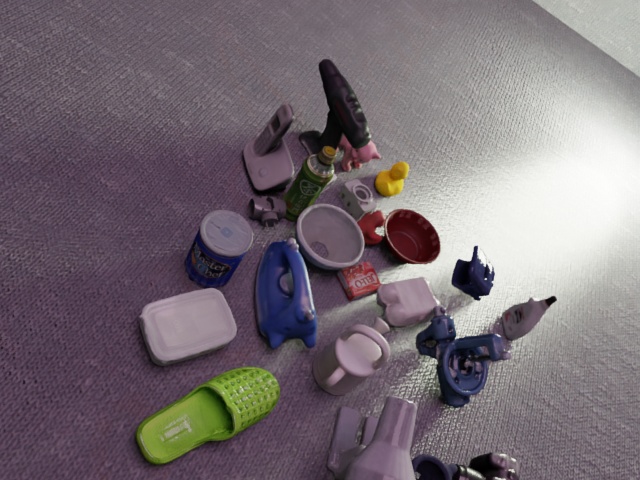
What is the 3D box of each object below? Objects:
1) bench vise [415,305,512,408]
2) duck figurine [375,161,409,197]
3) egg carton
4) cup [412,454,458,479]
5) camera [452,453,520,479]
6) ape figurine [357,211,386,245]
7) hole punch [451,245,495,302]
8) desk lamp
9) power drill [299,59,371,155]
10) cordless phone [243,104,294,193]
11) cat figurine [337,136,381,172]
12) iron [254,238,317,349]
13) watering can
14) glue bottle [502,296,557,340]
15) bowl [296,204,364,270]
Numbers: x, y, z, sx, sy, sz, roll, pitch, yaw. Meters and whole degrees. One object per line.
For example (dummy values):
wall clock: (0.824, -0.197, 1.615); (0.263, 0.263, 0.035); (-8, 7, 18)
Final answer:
bench vise: (0.293, 0.229, 1.203); (0.122, 0.219, 0.207); (-23, 72, -37)
duck figurine: (0.198, -0.169, 1.510); (0.077, 0.086, 0.105); (44, 49, 5)
egg carton: (0.203, 0.143, 1.312); (0.151, 0.069, 0.107); (-8, 63, -32)
cup: (0.195, 0.455, 1.079); (0.118, 0.095, 0.091); (-11, 64, -33)
camera: (0.321, 0.479, 1.126); (0.137, 0.100, 0.143); (29, 50, -8)
ape figurine: (0.126, -0.036, 1.378); (0.076, 0.092, 0.078); (15, 53, -19)
hole punch: (0.399, 0.082, 1.443); (0.101, 0.091, 0.109); (31, 50, -6)
desk lamp: (0.095, 0.371, 1.004); (0.118, 0.213, 0.203); (24, 51, -11)
power drill: (0.029, -0.300, 1.429); (0.076, 0.208, 0.229); (-22, 71, -37)
cordless phone: (-0.100, -0.209, 1.313); (0.094, 0.185, 0.147); (-7, 62, -31)
cat figurine: (0.096, -0.241, 1.484); (0.067, 0.117, 0.127); (-18, 68, -35)
iron: (-0.061, 0.084, 1.163); (0.119, 0.141, 0.258); (3, 58, -26)
watering can: (0.070, 0.216, 1.109); (0.101, 0.193, 0.173); (27, 50, -9)
glue bottle: (0.510, 0.176, 1.385); (0.037, 0.173, 0.078); (11, 54, -21)
bowl: (0.012, 0.005, 1.301); (0.168, 0.074, 0.167); (14, 53, -19)
